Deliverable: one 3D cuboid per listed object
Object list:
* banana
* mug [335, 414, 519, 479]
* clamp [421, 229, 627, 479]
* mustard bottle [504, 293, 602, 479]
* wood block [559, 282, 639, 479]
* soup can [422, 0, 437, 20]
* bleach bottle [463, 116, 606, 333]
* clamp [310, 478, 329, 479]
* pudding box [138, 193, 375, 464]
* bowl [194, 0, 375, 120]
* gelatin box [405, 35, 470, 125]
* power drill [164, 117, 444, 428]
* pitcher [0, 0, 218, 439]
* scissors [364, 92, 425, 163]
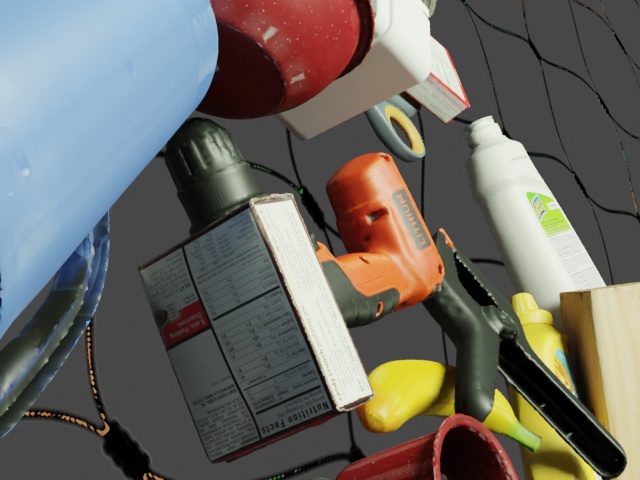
[{"bbox_3d":[0.074,0.103,0.687,0.197,0.070,0.037,15,100,-48],"label":"banana"},{"bbox_3d":[0.061,0.166,0.597,0.093,0.082,0.117,16,55,-51],"label":"mug"},{"bbox_3d":[0.111,0.067,0.727,0.164,0.036,0.210,21,30,-45],"label":"clamp"},{"bbox_3d":[0.172,0.128,0.808,0.096,0.058,0.191,45,32,-54],"label":"mustard bottle"},{"bbox_3d":[0.251,0.136,0.819,0.091,0.090,0.206,117,-34,-86],"label":"wood block"},{"bbox_3d":[0.062,-0.236,0.909,0.068,0.069,0.102,31,45,-42],"label":"soup can"},{"bbox_3d":[0.195,0.009,0.932,0.102,0.068,0.251,-11,74,-59],"label":"bleach bottle"},{"bbox_3d":[-0.012,0.194,0.509,0.171,0.039,0.120,-23,86,-59],"label":"clamp"},{"bbox_3d":[-0.034,0.046,0.536,0.039,0.090,0.113,-13,77,-56],"label":"pudding box"},{"bbox_3d":[-0.054,-0.114,0.579,0.162,0.162,0.055,39,57,-35],"label":"bowl"},{"bbox_3d":[0.080,-0.146,0.882,0.089,0.030,0.073,30,34,-41],"label":"gelatin box"},{"bbox_3d":[-0.004,0.001,0.649,0.187,0.057,0.184,-27,94,-56],"label":"power drill"},{"bbox_3d":[-0.129,-0.042,0.441,0.145,0.149,0.242,34,32,-2],"label":"pitcher"},{"bbox_3d":[0.024,-0.113,0.811,0.201,0.016,0.096,10,57,-53],"label":"scissors"}]
